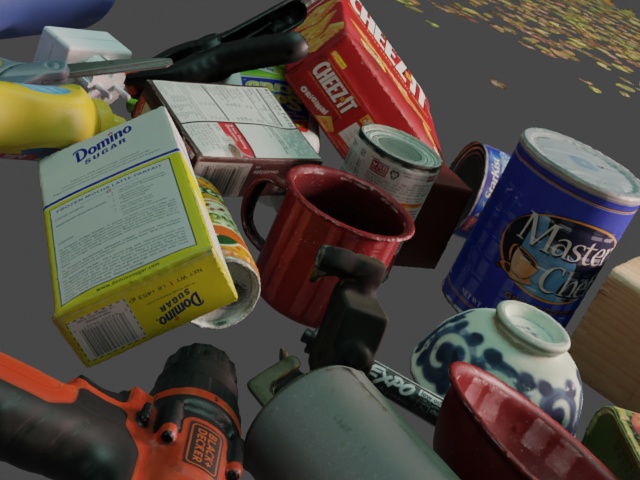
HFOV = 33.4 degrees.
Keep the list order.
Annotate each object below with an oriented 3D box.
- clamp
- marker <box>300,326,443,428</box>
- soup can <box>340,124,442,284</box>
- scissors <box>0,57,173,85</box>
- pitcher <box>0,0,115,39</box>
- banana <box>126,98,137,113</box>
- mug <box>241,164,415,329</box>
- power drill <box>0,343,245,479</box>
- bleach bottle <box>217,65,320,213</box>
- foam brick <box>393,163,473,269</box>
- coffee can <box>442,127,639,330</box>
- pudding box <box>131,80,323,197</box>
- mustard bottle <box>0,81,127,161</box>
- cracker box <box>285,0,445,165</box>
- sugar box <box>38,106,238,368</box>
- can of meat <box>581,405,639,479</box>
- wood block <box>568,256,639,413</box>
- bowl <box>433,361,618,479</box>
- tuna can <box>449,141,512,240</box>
[{"bbox_3d":[-0.083,-0.151,0.889,0.120,0.171,0.039,-111,176,-69],"label":"clamp"},{"bbox_3d":[0.041,0.089,0.662,0.121,0.020,0.020,29,24,9],"label":"marker"},{"bbox_3d":[0.040,-0.027,0.797,0.068,0.102,0.068,20,24,-10],"label":"soup can"},{"bbox_3d":[-0.204,-0.115,0.793,0.201,0.016,0.096,0,40,-16],"label":"scissors"},{"bbox_3d":[-0.282,-0.228,0.890,0.149,0.145,0.242,43,23,9],"label":"pitcher"},{"bbox_3d":[-0.120,-0.061,0.802,0.069,0.037,0.198,-2,25,-3],"label":"banana"},{"bbox_3d":[-0.005,0.001,0.721,0.117,0.082,0.093,32,25,14],"label":"mug"},{"bbox_3d":[-0.118,0.062,0.480,0.187,0.057,0.184,32,16,-12],"label":"power drill"},{"bbox_3d":[-0.039,-0.094,0.910,0.102,0.068,0.251,15,28,-23],"label":"bleach bottle"},{"bbox_3d":[0.075,-0.024,0.854,0.051,0.078,0.053,5,30,-35],"label":"foam brick"},{"bbox_3d":[0.170,-0.001,0.819,0.102,0.140,0.103,21,24,-10],"label":"coffee can"},{"bbox_3d":[-0.066,-0.073,0.769,0.113,0.039,0.090,-2,44,-42],"label":"pudding box"},{"bbox_3d":[-0.208,-0.079,0.703,0.096,0.058,0.191,3,3,43],"label":"mustard bottle"},{"bbox_3d":[0.042,-0.134,0.969,0.164,0.072,0.213,53,16,-21],"label":"cracker box"},{"bbox_3d":[-0.112,-0.009,0.629,0.093,0.048,0.176,-24,33,-1],"label":"sugar box"},{"bbox_3d":[0.213,0.153,0.652,0.084,0.057,0.102,17,25,-13],"label":"can of meat"},{"bbox_3d":[0.292,0.107,0.779,0.206,0.091,0.090,37,27,24],"label":"wood block"},{"bbox_3d":[0.112,0.137,0.554,0.162,0.055,0.162,39,10,-9],"label":"bowl"},{"bbox_3d":[0.138,-0.042,0.943,0.033,0.086,0.086,20,24,-16],"label":"tuna can"}]
